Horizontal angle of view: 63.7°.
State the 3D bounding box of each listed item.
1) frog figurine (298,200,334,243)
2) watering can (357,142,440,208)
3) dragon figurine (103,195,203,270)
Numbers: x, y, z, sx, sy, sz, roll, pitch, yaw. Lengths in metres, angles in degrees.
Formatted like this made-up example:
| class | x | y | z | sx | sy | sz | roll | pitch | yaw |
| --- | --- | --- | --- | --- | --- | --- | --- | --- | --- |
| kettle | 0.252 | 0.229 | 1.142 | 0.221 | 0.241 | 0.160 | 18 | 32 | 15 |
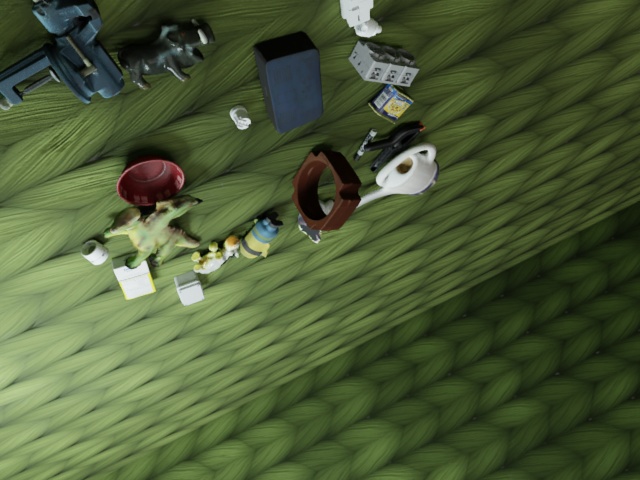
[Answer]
| class | x | y | z | sx | sy | sz | roll | pitch | yaw |
| --- | --- | --- | --- | --- | --- | --- | --- | --- | --- |
| frog figurine | 0.005 | -0.085 | 1.692 | 0.162 | 0.123 | 0.134 | -55 | 151 | -28 |
| watering can | 0.256 | -0.195 | 1.699 | 0.342 | 0.106 | 0.224 | -42 | 149 | 29 |
| dragon figurine | -0.401 | -0.035 | 1.365 | 0.240 | 0.123 | 0.412 | -34 | 168 | 27 |
